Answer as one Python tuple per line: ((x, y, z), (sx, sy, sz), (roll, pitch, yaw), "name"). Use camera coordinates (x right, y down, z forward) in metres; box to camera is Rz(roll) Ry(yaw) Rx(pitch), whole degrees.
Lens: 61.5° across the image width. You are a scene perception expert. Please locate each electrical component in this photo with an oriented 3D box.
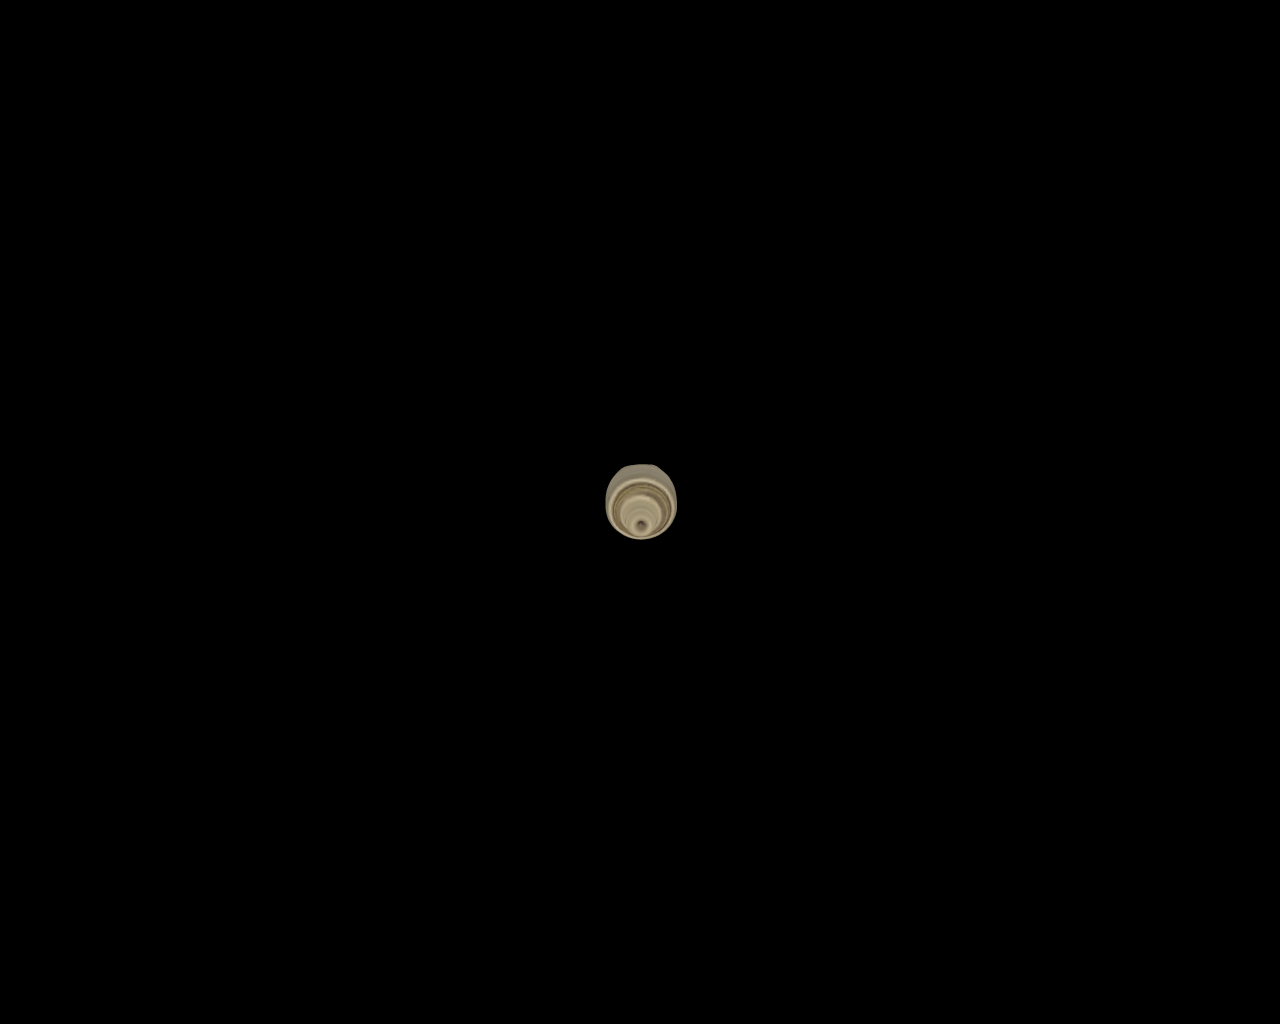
((0.001, -0.003, 0.650), (0.043, 0.043, 0.062), (0, 21, 0), "electrical component")
